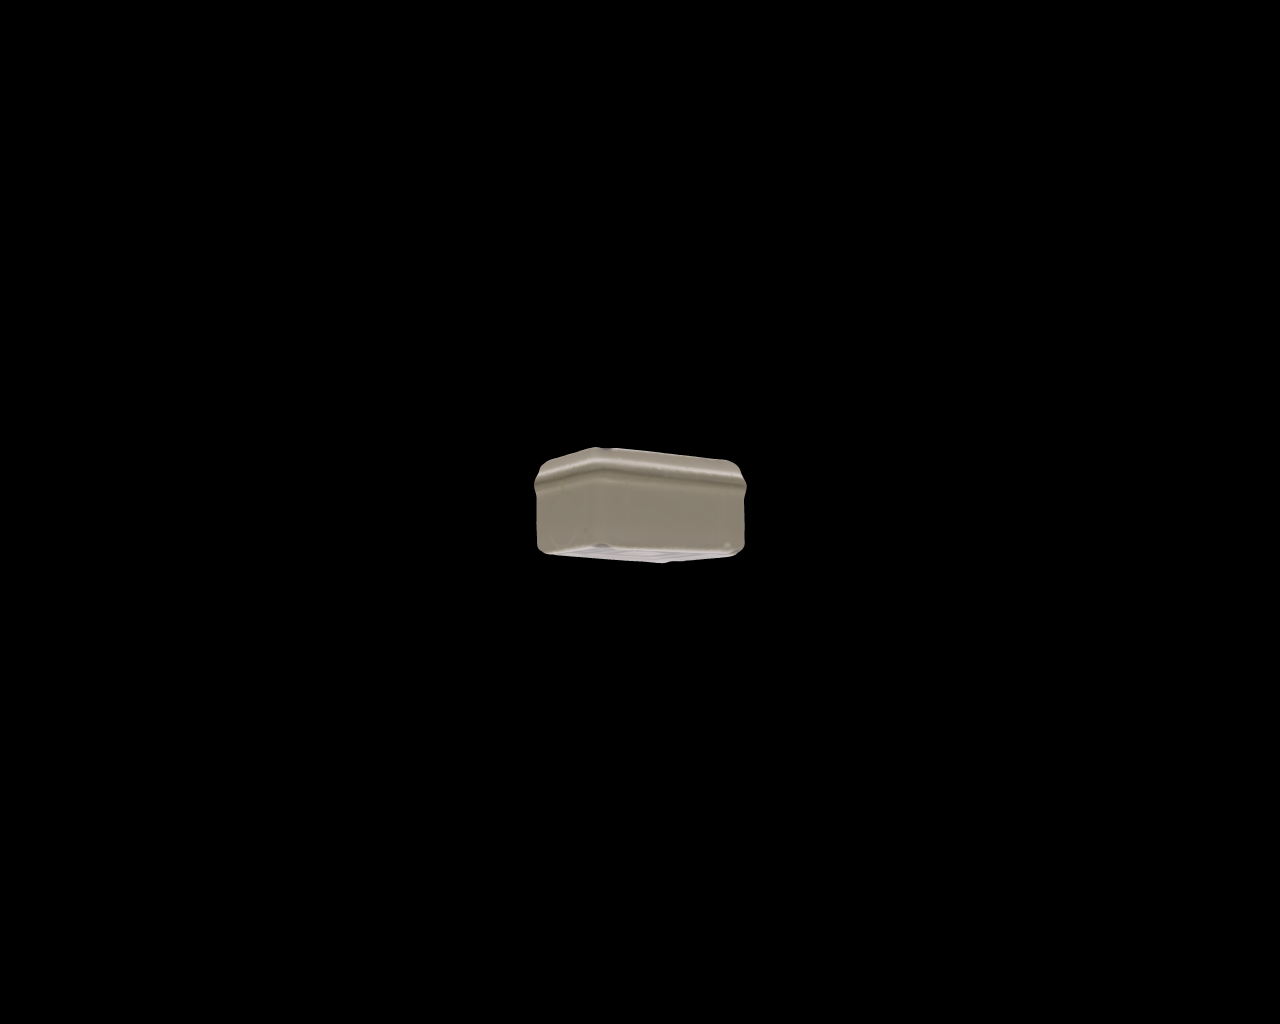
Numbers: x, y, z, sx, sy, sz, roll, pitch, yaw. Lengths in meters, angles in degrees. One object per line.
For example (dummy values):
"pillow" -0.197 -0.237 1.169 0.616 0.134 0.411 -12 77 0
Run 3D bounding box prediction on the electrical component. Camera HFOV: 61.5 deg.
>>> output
"electrical component" 0.001 -0.003 0.650 0.113 0.057 0.078 5 -9 -36
